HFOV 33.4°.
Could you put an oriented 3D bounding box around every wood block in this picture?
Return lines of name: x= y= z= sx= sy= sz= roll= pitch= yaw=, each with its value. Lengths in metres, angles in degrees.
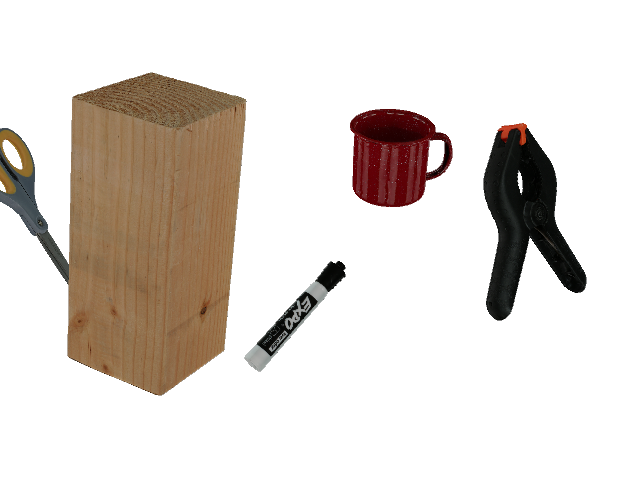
wood block: x=-0.121 y=-0.006 z=0.779 sx=0.090 sy=0.206 sz=0.090 roll=19 pitch=27 yaw=24

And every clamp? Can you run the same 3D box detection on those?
clamp: x=0.176 y=-0.014 z=0.947 sx=0.120 sy=0.171 sz=0.039 roll=-26 pitch=11 yaw=-40

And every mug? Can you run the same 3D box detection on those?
mug: x=0.089 y=-0.091 z=1.177 sx=0.117 sy=0.081 sz=0.093 roll=-6 pitch=31 yaw=-13

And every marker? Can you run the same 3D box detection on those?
marker: x=-0.020 y=0.064 z=0.932 sx=0.020 sy=0.121 sz=0.020 roll=38 pitch=-17 yaw=14

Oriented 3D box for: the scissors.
scissors: x=-0.283 y=-0.032 z=1.073 sx=0.016 sy=0.201 sz=0.096 roll=-24 pitch=28 yaw=25
